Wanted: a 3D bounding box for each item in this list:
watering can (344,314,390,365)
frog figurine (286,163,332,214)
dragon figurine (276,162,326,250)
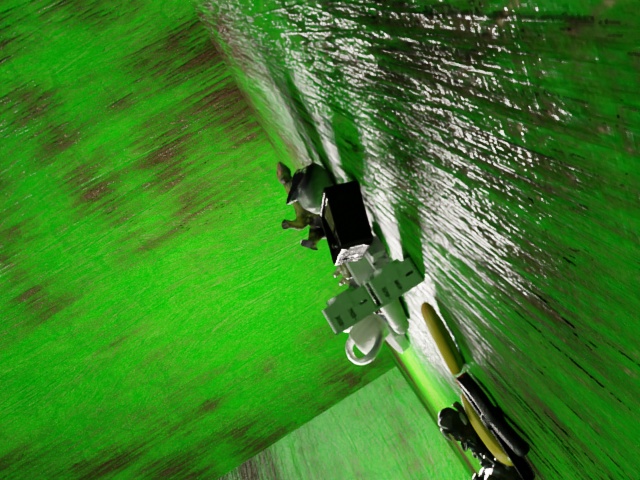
[{"bbox_3d":[0.165,0.315,1.857,0.103,0.224,0.351,41,3,-17],"label":"watering can"},{"bbox_3d":[0.007,-0.120,1.330,0.158,0.120,0.141,24,35,-22],"label":"frog figurine"},{"bbox_3d":[0.005,-0.077,1.520,0.121,0.249,0.404,-31,-55,25],"label":"dragon figurine"}]
